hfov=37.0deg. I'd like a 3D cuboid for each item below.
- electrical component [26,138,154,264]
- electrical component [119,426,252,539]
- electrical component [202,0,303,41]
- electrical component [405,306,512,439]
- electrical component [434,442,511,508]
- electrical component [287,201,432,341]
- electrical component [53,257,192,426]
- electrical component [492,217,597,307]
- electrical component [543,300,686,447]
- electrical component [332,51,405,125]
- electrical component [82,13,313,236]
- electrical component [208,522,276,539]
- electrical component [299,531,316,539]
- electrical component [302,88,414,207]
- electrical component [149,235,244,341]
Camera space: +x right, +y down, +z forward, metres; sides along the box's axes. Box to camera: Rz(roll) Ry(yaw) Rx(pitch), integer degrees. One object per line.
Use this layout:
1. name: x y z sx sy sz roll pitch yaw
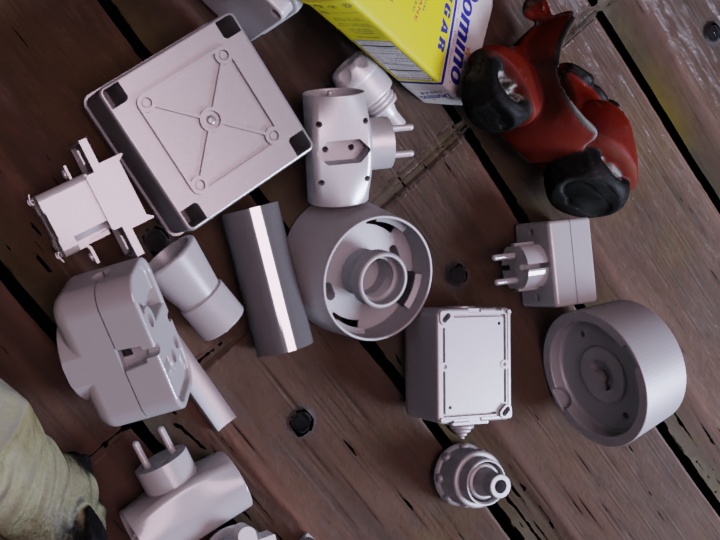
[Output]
1. electrical component: -0.174 -0.040 0.689 0.064 0.042 0.081 -29 100 -21
2. electrical component: -0.122 0.142 0.708 0.077 0.043 0.079 -30 102 -22
3. electrical component: -0.085 -0.214 0.713 0.113 0.078 0.057 42 70 -18
4. electrical component: 0.070 0.074 0.789 0.062 0.061 0.096 0 89 -26
5. electrical component: 0.087 0.155 0.795 0.048 0.062 0.048 0 89 -25
6. electrical component: 0.000 0.000 0.770 0.099 0.064 0.099 -8 105 -30
7. electrical component: -0.151 0.047 0.678 0.059 0.053 0.095 -16 112 6
8. electrical component: 0.135 -0.004 0.828 0.077 0.047 0.065 -7 92 -25
9. electrical component: 0.200 0.075 0.827 0.060 0.108 0.108 -18 97 -30
10. electrical component: 0.010 -0.126 0.779 0.035 0.035 0.061 -48 110 -18
11. electrical component: -0.106 -0.096 0.713 0.109 0.056 0.108 -37 104 -21
12. electrical component: -0.078 0.198 0.721 0.048 0.055 0.066 -15 95 -24
13. electrical component: 0.003 0.289 0.755 0.186 0.060 0.105 46 72 -17
14. electrical component: 0.000 -0.088 0.756 0.079 0.043 0.077 -7 108 -15
15. electrical component: -0.109 0.015 0.719 0.044 0.044 0.065 -45 112 -19
